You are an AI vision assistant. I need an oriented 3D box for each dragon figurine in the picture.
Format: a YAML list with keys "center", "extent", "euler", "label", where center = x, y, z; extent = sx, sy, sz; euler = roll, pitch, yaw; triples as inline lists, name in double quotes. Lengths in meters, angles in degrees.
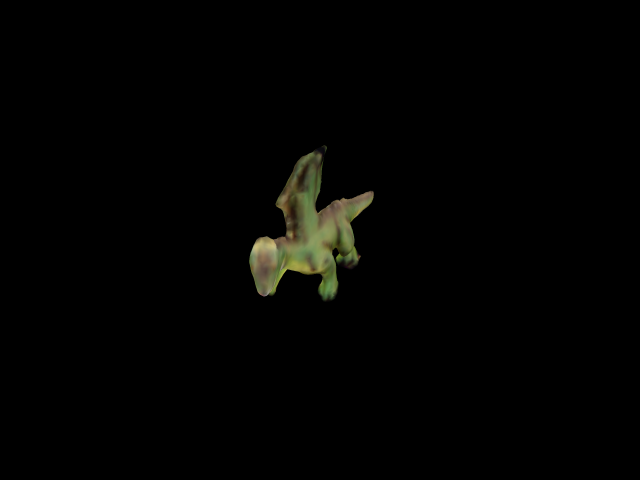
- center: [0.003, -0.043, 0.850]
  extent: [0.123, 0.237, 0.419]
  euler: [19, 47, 18]
  label: "dragon figurine"
